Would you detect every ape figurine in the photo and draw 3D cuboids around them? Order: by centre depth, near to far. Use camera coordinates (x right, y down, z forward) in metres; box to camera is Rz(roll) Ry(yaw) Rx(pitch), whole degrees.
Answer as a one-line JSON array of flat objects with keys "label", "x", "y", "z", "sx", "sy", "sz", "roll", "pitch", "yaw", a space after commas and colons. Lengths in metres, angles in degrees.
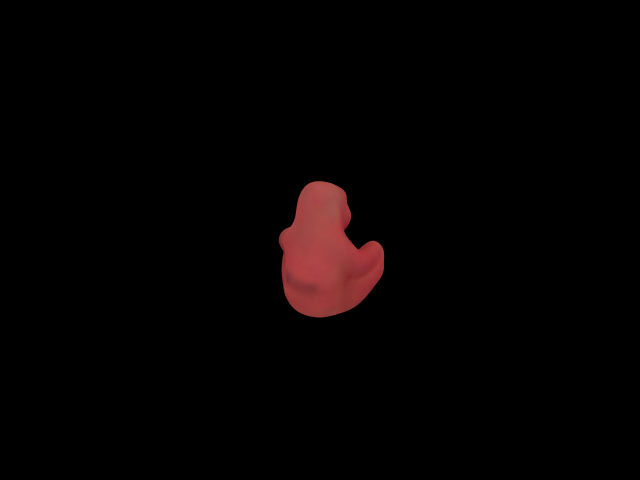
[{"label": "ape figurine", "x": 0.004, "y": 0.001, "z": 0.400, "sx": 0.077, "sy": 0.092, "sz": 0.076, "roll": 22, "pitch": 40, "yaw": 30}]
